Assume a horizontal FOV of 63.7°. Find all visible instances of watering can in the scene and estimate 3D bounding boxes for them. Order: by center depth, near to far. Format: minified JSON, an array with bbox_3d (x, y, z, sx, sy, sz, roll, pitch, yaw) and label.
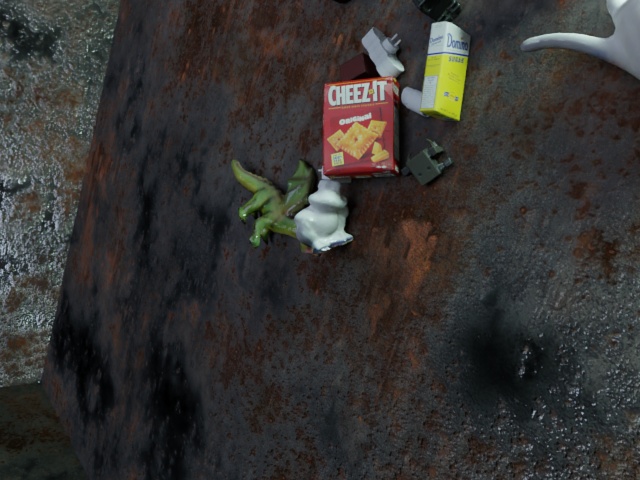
[{"bbox_3d":[0.493,-0.308,0.771,0.343,0.104,0.227,-25,68,40],"label":"watering can"}]

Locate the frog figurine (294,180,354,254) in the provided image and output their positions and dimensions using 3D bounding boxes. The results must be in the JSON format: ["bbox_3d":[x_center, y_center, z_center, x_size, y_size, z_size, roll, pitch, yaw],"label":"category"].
[{"bbox_3d":[0.004,-0.061,1.211,0.123,0.138,0.158,-158,56,-73],"label":"frog figurine"}]

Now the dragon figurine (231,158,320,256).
[{"bbox_3d":[-0.107,-0.121,1.388,0.240,0.121,0.417,-33,63,19],"label":"dragon figurine"}]
